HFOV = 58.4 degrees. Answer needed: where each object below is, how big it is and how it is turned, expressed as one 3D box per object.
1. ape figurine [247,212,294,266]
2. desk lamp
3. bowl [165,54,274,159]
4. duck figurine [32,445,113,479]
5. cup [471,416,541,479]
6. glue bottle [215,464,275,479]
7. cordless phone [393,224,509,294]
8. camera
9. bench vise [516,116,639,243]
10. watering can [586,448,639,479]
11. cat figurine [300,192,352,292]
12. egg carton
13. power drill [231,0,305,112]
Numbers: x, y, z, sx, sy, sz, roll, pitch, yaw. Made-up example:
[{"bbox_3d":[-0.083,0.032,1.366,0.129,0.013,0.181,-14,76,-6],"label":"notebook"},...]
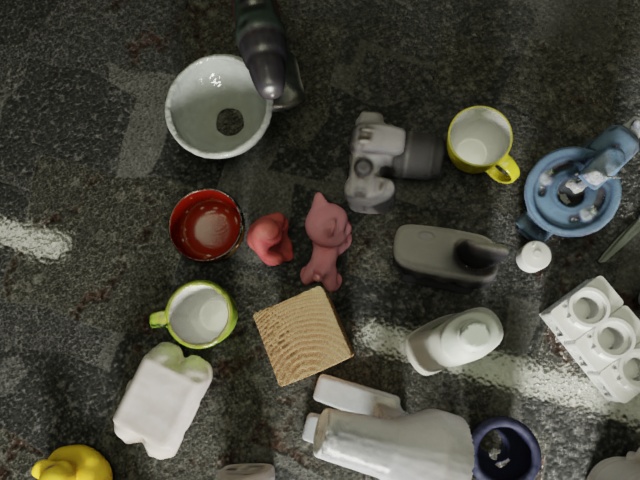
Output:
[{"bbox_3d":[-0.073,-0.007,0.838,0.076,0.092,0.078,24,82,9],"label":"ape figurine"},{"bbox_3d":[0.073,0.251,0.714,0.203,0.213,0.118,15,80,7],"label":"desk lamp"},{"bbox_3d":[-0.149,-0.196,0.889,0.167,0.075,0.167,-1,79,4],"label":"bowl"},{"bbox_3d":[-0.348,0.332,0.796,0.104,0.086,0.077,22,81,8],"label":"duck figurine"},{"bbox_3d":[0.231,0.289,0.755,0.091,0.095,0.118,12,80,7],"label":"cup"},{"bbox_3d":[-0.107,0.321,0.735,0.078,0.173,0.037,-1,79,5],"label":"glue bottle"},{"bbox_3d":[0.173,0.013,0.768,0.147,0.185,0.094,6,79,6],"label":"cordless phone"},{"bbox_3d":[0.110,-0.115,0.840,0.136,0.101,0.143,7,80,6],"label":"camera"},{"bbox_3d":[0.354,-0.100,0.758,0.121,0.220,0.207,27,82,9],"label":"bench vise"},{"bbox_3d":[0.403,0.335,0.683,0.101,0.194,0.173,-14,78,2],"label":"watering can"},{"bbox_3d":[0.007,0.003,0.817,0.067,0.118,0.128,11,80,7],"label":"cat figurine"},{"bbox_3d":[-0.223,0.226,0.815,0.107,0.069,0.150,23,82,9],"label":"egg carton"},{"bbox_3d":[-0.075,-0.272,0.830,0.075,0.208,0.229,-14,78,2],"label":"power drill"}]
